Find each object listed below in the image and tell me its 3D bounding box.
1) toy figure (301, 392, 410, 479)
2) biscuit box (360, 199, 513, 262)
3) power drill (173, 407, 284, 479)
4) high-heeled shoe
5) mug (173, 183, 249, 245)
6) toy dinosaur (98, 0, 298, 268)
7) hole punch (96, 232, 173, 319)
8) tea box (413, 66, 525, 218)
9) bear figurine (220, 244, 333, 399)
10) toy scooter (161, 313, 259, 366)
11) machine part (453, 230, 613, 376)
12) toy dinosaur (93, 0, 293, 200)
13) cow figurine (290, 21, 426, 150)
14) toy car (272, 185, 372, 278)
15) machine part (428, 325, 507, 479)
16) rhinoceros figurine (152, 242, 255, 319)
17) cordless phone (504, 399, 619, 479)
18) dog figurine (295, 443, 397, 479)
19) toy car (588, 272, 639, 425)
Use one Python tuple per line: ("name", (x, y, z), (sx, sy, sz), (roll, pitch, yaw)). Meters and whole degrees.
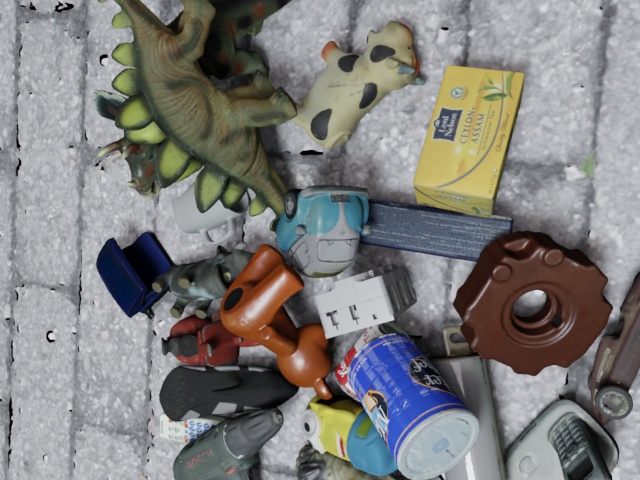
("toy figure", (0.054, 0.264, 0.731), (0.180, 0.089, 0.082), (4, 89, 37))
("biscuit box", (0.148, -0.014, 0.715), (0.203, 0.059, 0.062), (10, 97, 20))
("power drill", (-0.105, 0.363, 0.795), (0.232, 0.086, 0.207), (-27, 98, 28))
("high-heeled shoe", (-0.151, 0.239, 0.857), (0.249, 0.145, 0.086), (-18, 71, 50))
("mug", (-0.170, -0.042, 0.830), (0.107, 0.081, 0.109), (-27, 78, 30))
("toy dinosaur", (-0.136, -0.146, 0.704), (0.198, 0.105, 0.470), (-41, 116, 3))
("hole punch", (-0.315, 0.060, 0.886), (0.116, 0.092, 0.142), (-42, 81, 22))
("tea box", (0.184, -0.123, 0.663), (0.098, 0.068, 0.169), (12, 76, 20))
("bear figurine", (-0.036, 0.119, 0.736), (0.195, 0.120, 0.132), (40, 91, -26))
("toy scooter", (-0.170, 0.152, 0.807), (0.184, 0.135, 0.075), (-8, 91, 23))
("machine part", (0.254, 0.079, 0.645), (0.179, 0.056, 0.179), (0, 112, 1))
("toy dinosaur", (-0.177, -0.252, 0.761), (0.131, 0.192, 0.404), (43, 107, 12))
("cow figurine", (0.054, -0.209, 0.731), (0.127, 0.085, 0.195), (44, 104, 20))
("toy car", (-0.001, -0.002, 0.697), (0.161, 0.109, 0.103), (134, 132, -56))
("machine part", (0.188, 0.233, 0.689), (0.079, 0.079, 0.243), (-11, 80, 21))
("rhinoceros figurine", (-0.166, 0.060, 0.817), (0.190, 0.112, 0.073), (-14, 111, 38))
("cordless phone", (0.278, 0.279, 0.612), (0.089, 0.184, 0.146), (38, 105, 11))
("dog figurine", (0.057, 0.381, 0.764), (0.191, 0.121, 0.172), (11, 114, 45))
("toy car", (0.359, 0.117, 0.624), (0.053, 0.089, 0.202), (23, 102, 16))
